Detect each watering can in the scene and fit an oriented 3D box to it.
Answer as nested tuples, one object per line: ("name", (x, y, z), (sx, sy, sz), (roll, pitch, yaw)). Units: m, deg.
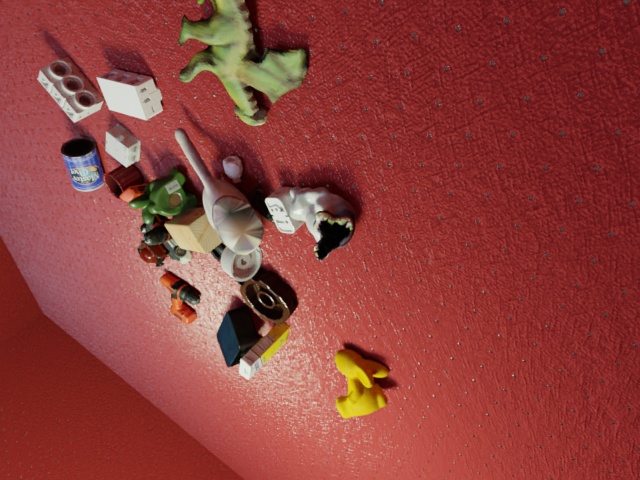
("watering can", (-0.237, -0.099, 1.223), (0.342, 0.104, 0.227), (59, 173, -29))

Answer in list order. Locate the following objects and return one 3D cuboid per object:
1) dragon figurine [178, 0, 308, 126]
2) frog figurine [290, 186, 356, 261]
("dragon figurine", (-0.129, -0.362, 0.937), (0.243, 0.125, 0.401), (24, 144, -1))
("frog figurine", (0.003, -0.055, 1.094), (0.163, 0.123, 0.134), (60, 174, 51))
